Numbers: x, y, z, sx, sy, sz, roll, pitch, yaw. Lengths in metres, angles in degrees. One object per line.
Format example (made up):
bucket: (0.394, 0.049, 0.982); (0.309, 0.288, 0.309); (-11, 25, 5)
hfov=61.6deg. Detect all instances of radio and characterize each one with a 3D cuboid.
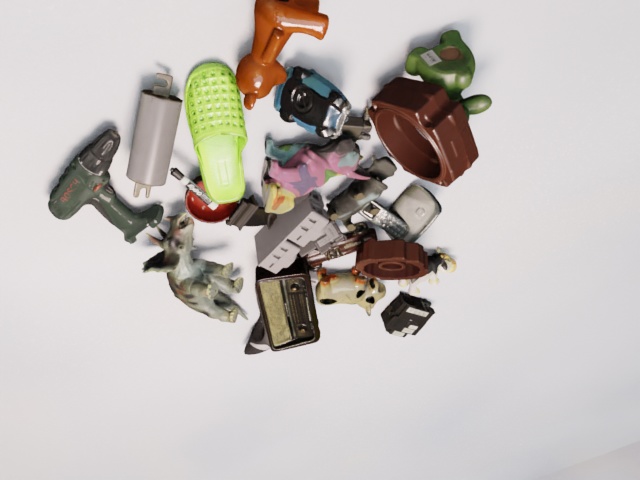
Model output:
radio: (-0.076, 0.160, 1.317); (0.131, 0.073, 0.229); (-10, 123, -2)

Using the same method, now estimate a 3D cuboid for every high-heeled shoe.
high-heeled shoe: (-0.170, 0.211, 1.422); (0.145, 0.086, 0.248); (31, 113, -28)

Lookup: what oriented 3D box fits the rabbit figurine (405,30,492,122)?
rabbit figurine: (0.262, -0.296, 1.058); (0.121, 0.159, 0.170); (-36, 151, -9)

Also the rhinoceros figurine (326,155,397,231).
rhinoceros figurine: (0.094, -0.106, 1.189); (0.073, 0.112, 0.190); (33, 122, -26)

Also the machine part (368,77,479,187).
machine part: (0.200, -0.209, 1.059); (0.087, 0.202, 0.200); (-43, 130, -10)

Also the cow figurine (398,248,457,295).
cow figurine: (0.285, 0.068, 1.398); (0.167, 0.068, 0.098); (-25, 136, -19)

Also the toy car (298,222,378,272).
toy car: (0.045, 0.021, 1.327); (0.202, 0.053, 0.089); (-15, 128, 2)

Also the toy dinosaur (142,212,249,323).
toy dinosaur: (-0.294, 0.105, 1.277); (0.192, 0.131, 0.404); (16, 149, 14)

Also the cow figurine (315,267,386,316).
cow figurine: (0.082, 0.137, 1.412); (0.195, 0.086, 0.127); (-1, 124, -15)

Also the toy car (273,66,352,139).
toy car: (-0.001, -0.265, 1.034); (0.103, 0.162, 0.109); (-28, 144, -55)

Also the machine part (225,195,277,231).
machine part: (-0.145, -0.057, 1.183); (0.084, 0.039, 0.139); (-56, 155, 14)

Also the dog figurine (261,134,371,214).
dog figurine: (-0.009, -0.139, 1.136); (0.219, 0.108, 0.191); (0, 132, -12)

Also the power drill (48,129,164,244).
power drill: (-0.424, -0.094, 1.105); (0.232, 0.086, 0.207); (-36, 133, 17)

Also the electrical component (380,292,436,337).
electrical component: (0.243, 0.218, 1.535); (0.115, 0.058, 0.134); (21, 123, -25)

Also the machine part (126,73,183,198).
machine part: (-0.314, -0.192, 1.020); (0.079, 0.079, 0.243); (11, 109, -21)

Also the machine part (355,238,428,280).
machine part: (0.171, 0.048, 1.276); (0.179, 0.056, 0.179); (5, 159, 2)

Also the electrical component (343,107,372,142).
electrical component: (0.062, -0.240, 1.117); (0.102, 0.045, 0.078); (-1, 158, -9)

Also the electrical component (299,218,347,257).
electrical component: (-0.003, -0.004, 1.266); (0.119, 0.048, 0.075); (-28, 88, -1)

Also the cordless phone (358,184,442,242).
cordless phone: (0.175, -0.082, 1.259); (0.184, 0.089, 0.146); (31, 119, -13)

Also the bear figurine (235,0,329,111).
bear figurine: (-0.076, -0.331, 0.957); (0.132, 0.120, 0.195); (2, 131, -19)
